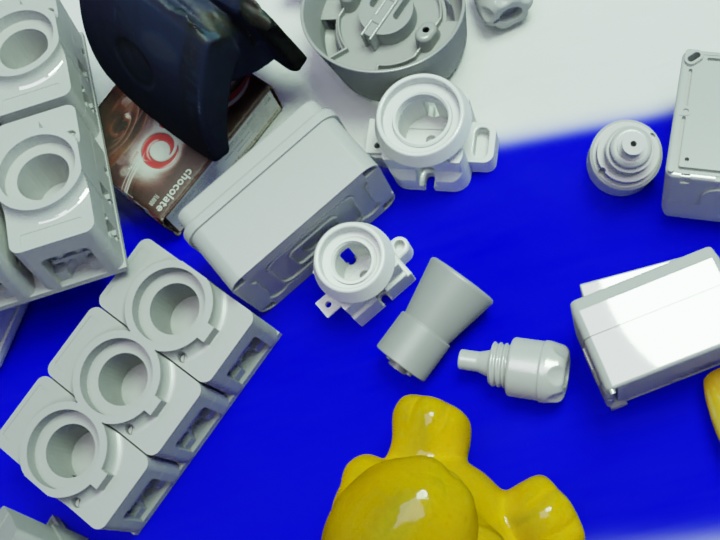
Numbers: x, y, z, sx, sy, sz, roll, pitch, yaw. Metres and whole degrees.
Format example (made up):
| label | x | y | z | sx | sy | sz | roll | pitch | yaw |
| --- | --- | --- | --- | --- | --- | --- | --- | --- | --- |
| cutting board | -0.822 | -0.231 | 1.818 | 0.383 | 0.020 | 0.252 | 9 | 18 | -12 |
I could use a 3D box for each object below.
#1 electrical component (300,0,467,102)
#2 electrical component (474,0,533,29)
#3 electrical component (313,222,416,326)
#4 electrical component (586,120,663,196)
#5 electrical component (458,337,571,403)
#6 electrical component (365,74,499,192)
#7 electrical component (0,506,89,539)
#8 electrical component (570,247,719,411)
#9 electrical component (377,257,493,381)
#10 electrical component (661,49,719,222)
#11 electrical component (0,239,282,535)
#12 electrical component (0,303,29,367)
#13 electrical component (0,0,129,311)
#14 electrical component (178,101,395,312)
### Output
| label | x | y | z | sx | sy | sz | roll | pitch | yaw |
| --- | --- | --- | --- | --- | --- | --- | --- | --- | --- |
| electrical component | 0.018 | -0.154 | 0.667 | 0.099 | 0.064 | 0.099 | -4 | 74 | 13 |
| electrical component | 0.084 | -0.184 | 0.676 | 0.035 | 0.035 | 0.061 | -22 | 68 | 7 |
| electrical component | 0.000 | 0.000 | 0.632 | 0.066 | 0.055 | 0.048 | -41 | 69 | 0 |
| electrical component | 0.150 | -0.065 | 0.606 | 0.040 | 0.078 | 0.040 | 0 | 87 | 8 |
| electrical component | 0.086 | 0.055 | 0.607 | 0.061 | 0.035 | 0.035 | 7 | 76 | 18 |
| electrical component | 0.041 | -0.082 | 0.645 | 0.078 | 0.057 | 0.058 | 4 | 76 | 15 |
| electrical component | -0.209 | 0.203 | 0.614 | 0.121 | 0.063 | 0.079 | -59 | 30 | -7 |
| electrical component | 0.166 | 0.027 | 0.580 | 0.096 | 0.061 | 0.061 | -23 | 70 | 7 |
| electrical component | 0.040 | 0.031 | 0.622 | 0.044 | 0.044 | 0.065 | 37 | 90 | 20 |
| electrical component | 0.208 | -0.077 | 0.605 | 0.062 | 0.061 | 0.096 | 8 | 69 | 16 |
| electrical component | -0.132 | 0.069 | 0.641 | 0.089 | 0.061 | 0.150 | 34 | 84 | 20 |
| electrical component | -0.270 | -0.001 | 0.697 | 0.109 | 0.056 | 0.108 | 18 | 79 | 18 |
| electrical component | -0.214 | -0.076 | 0.648 | 0.105 | 0.060 | 0.186 | -18 | 62 | 1 |
| electrical component | -0.043 | -0.037 | 0.641 | 0.113 | 0.078 | 0.057 | -41 | 72 | 0 |
